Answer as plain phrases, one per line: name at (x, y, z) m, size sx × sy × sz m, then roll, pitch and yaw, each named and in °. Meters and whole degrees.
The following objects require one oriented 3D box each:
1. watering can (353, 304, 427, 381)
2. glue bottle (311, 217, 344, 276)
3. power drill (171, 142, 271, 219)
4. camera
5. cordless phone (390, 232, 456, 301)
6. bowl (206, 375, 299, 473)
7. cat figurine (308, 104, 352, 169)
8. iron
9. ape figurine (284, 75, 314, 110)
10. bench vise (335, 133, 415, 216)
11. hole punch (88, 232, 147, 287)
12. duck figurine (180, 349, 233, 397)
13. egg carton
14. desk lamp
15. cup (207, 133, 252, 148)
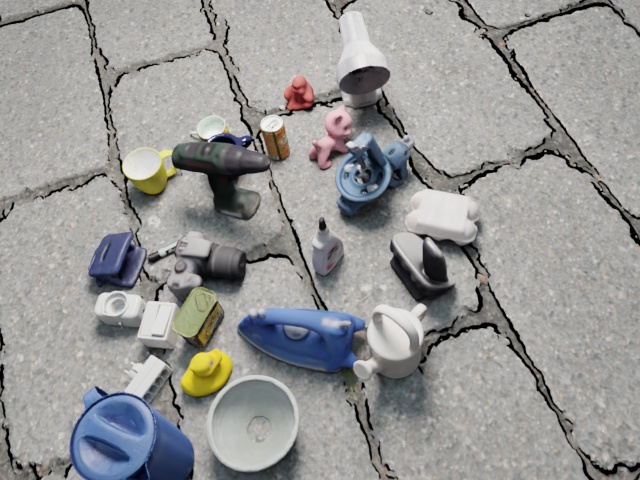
watering can at (0.131, 0.180, 1.020) m, size 0.100 × 0.194 × 0.173 m, roll 16°, pitch 64°, yaw 15°
glue bottle at (0.010, 0.004, 1.143) m, size 0.037 × 0.173 × 0.078 m, roll 28°, pitch 68°, yaw 20°
power drill at (-0.194, -0.134, 1.223) m, size 0.229 × 0.209 × 0.076 m, roll 13°, pitch 63°, yaw 14°
camera at (-0.231, 0.054, 1.185) m, size 0.136 × 0.101 × 0.143 m, roll 7°, pitch 62°, yaw 10°
cordless phone at (0.198, 0.024, 1.104) m, size 0.094 × 0.185 × 0.147 m, roll -32°, pitch 62°, yaw -11°
bowl at (-0.114, 0.334, 1.032) m, size 0.167 × 0.075 × 0.167 m, roll -3°, pitch 61°, yaw 5°
cat figurine at (0.028, -0.245, 1.311) m, size 0.128 × 0.118 × 0.067 m, roll -42°, pitch 65°, yaw -16°
iron at (-0.050, 0.164, 1.080) m, size 0.258 × 0.141 × 0.118 m, roll 7°, pitch 62°, yaw 10°
ape figurine at (-0.049, -0.366, 1.402) m, size 0.077 × 0.092 × 0.076 m, roll 38°, pitch 72°, yaw 24°
bench vise at (0.107, -0.173, 1.204) m, size 0.121 × 0.220 × 0.208 m, roll 26°, pitch 67°, yaw 20°
hole punch at (-0.441, 0.039, 1.223) m, size 0.101 × 0.091 × 0.109 m, roll 7°, pitch 62°, yaw 11°
duck figurine at (-0.222, 0.246, 1.086) m, size 0.105 × 0.086 × 0.077 m, roll -36°, pitch 63°, yaw -13°
egg carton at (0.258, -0.047, 1.203) m, size 0.150 × 0.069 × 0.107 m, roll 11°, pitch 63°, yaw 12°
desk lamp at (0.089, -0.407, 1.339) m, size 0.118 × 0.214 × 0.203 m, roll -12°, pitch 60°, yaw 0°
cup at (-0.204, -0.191, 1.321) m, size 0.118 × 0.095 × 0.091 m, roll -28°, pitch 62°, yaw -9°
